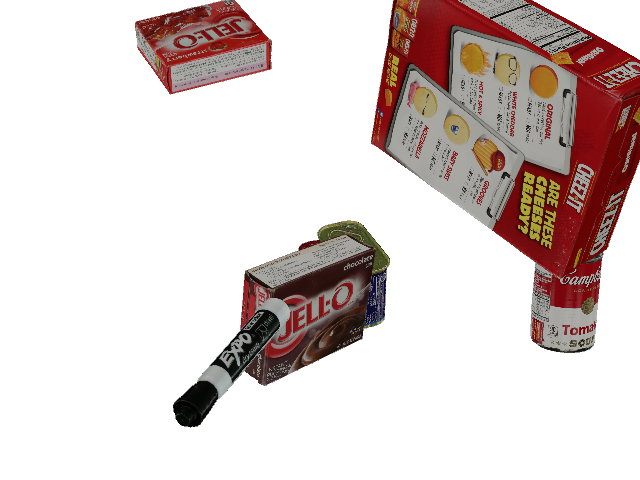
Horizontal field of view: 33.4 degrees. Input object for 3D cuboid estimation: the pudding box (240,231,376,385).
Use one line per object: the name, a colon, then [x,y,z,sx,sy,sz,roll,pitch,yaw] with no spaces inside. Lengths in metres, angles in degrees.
pudding box: [-0.011,0.052,0.840,0.113,0.090,0.039,-23,42,-40]

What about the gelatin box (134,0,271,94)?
gelatin box: [-0.092,-0.155,0.844,0.089,0.030,0.073,-18,45,-20]

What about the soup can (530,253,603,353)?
soup can: [0.257,0.059,1.118,0.068,0.102,0.068,1,17,0]

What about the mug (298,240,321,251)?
mug: [0.021,0.057,1.501,0.117,0.081,0.093,18,23,27]

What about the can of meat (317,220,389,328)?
can of meat: [0.037,0.040,1.222,0.057,0.084,0.102,-14,38,-18]

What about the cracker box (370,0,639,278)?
cracker box: [0.143,-0.099,0.826,0.072,0.164,0.214,-27,51,-34]

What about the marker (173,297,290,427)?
marker: [-0.052,0.071,0.633,0.020,0.020,0.121,0,27,27]
